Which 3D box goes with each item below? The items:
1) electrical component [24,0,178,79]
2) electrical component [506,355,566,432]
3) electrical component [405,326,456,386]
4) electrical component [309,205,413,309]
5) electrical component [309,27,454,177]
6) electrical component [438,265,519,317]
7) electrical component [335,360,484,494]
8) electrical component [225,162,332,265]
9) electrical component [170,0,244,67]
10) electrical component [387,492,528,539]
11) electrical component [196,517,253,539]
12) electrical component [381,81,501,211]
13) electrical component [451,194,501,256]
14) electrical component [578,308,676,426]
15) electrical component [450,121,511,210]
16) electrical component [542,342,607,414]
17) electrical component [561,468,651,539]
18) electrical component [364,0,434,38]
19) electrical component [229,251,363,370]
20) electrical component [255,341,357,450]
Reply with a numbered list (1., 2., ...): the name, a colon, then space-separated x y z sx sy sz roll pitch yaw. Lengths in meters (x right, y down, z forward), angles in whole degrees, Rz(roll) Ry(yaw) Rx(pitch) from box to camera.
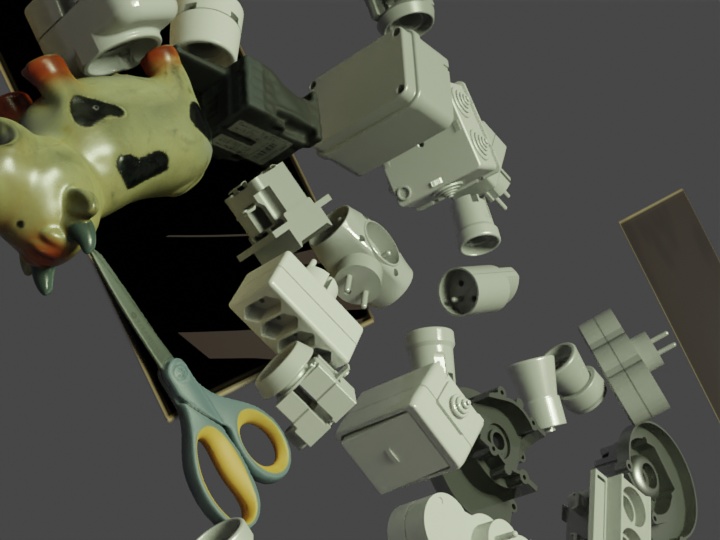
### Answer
1. electrical component: -0.168 -0.166 0.706 0.054 0.095 0.059 -22 85 -52
2. electrical component: 0.161 0.113 0.963 0.044 0.044 0.065 -1 73 -50
3. electrical component: 0.058 0.073 0.869 0.040 0.040 0.046 16 61 -44
4. electrical component: 0.000 0.000 0.835 0.077 0.044 0.079 44 27 -22
5. electrical component: 0.015 -0.138 0.889 0.057 0.113 0.078 27 49 -41
6. electrical component: 0.111 0.017 0.961 0.081 0.043 0.043 -4 71 -50
7. electrical component: 0.039 0.114 0.772 0.061 0.096 0.061 53 38 -12
8. electrical component: -0.062 -0.042 0.798 0.063 0.042 0.081 57 37 -5
9. electrical component: -0.117 -0.176 0.809 0.055 0.055 0.047 25 54 -39
10. electrical component: 0.093 0.206 0.797 0.138 0.074 0.052 34 45 -31
11. electrical component: -0.076 0.179 0.646 0.046 0.040 0.040 61 37 -11
12. electrical component: 0.062 -0.108 0.939 0.048 0.100 0.099 -7 73 -64
13. electrical component: 0.106 -0.042 0.998 0.040 0.040 0.046 18 49 -43
14. electrical component: 0.268 0.083 1.038 0.052 0.074 0.138 54 11 -31
15. electrical component: 0.119 -0.089 1.035 0.077 0.047 0.065 44 40 -22
16. electrical component: 0.199 0.102 1.011 0.055 0.045 0.045 48 39 -18
17. electrical component: 0.209 0.244 0.918 0.079 0.063 0.121 40 42 -27
18. electrical component: 0.039 -0.257 1.039 0.078 0.058 0.057 5 61 -48
19. electrical component: -0.039 0.022 0.779 0.083 0.047 0.075 47 40 -19
20. electrical component: -0.038 0.082 0.738 0.055 0.066 0.048 45 4 -9
